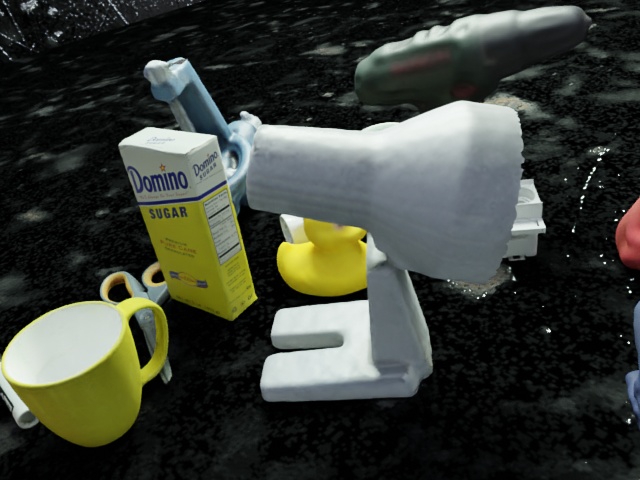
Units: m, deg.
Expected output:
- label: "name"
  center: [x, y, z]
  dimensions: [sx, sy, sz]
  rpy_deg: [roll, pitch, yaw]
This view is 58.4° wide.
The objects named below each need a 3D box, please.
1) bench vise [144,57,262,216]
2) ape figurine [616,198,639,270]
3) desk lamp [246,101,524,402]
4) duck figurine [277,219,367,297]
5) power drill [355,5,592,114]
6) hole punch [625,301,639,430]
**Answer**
- label: "bench vise"
  center: [-0.136, -0.114, 0.661]
  dimensions: [0.121, 0.220, 0.207]
  rpy_deg: [-9, 32, 6]
- label: "ape figurine"
  center: [0.293, -0.016, 0.487]
  dimensions: [0.078, 0.092, 0.076]
  rpy_deg: [-16, 32, -6]
- label: "desk lamp"
  center: [0.038, 0.010, 0.415]
  dimensions: [0.203, 0.214, 0.118]
  rpy_deg: [-7, 33, 9]
- label: "duck figurine"
  center: [0.005, 0.002, 0.559]
  dimensions: [0.104, 0.086, 0.077]
  rpy_deg: [-3, 33, 14]
- label: "power drill"
  center: [0.153, -0.129, 0.600]
  dimensions: [0.228, 0.209, 0.076]
  rpy_deg: [6, 37, 26]
- label: "hole punch"
  center: [0.247, 0.090, 0.337]
  dimensions: [0.108, 0.091, 0.101]
  rpy_deg: [-1, 34, 17]
